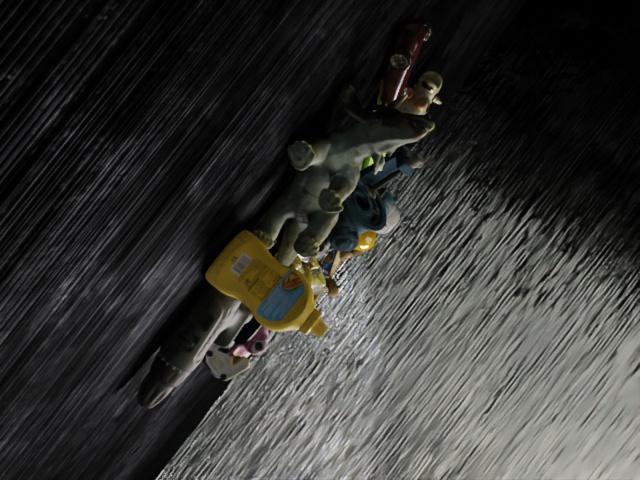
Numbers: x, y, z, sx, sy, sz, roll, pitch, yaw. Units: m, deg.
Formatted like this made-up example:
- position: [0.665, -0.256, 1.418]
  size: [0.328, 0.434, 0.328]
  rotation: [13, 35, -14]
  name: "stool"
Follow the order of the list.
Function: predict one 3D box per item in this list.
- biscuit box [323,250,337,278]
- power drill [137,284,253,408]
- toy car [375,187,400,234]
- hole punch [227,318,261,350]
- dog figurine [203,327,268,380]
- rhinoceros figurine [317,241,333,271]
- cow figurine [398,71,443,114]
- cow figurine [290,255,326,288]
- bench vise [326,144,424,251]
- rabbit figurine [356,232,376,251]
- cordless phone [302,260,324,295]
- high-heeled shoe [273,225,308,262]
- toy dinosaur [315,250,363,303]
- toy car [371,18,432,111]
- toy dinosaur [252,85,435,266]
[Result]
- position: [0.016, 0.009, 1.456]
  size: [0.063, 0.059, 0.202]
  rotation: [-29, -143, 57]
  name: "biscuit box"
- position: [-0.203, 0.164, 0.915]
  size: [0.232, 0.086, 0.207]
  rotation: [-56, 167, 7]
  name: "power drill"
- position: [0.171, -0.067, 1.531]
  size: [0.109, 0.103, 0.161]
  rotation: [-48, 172, -29]
  name: "toy car"
- position: [-0.165, 0.153, 1.129]
  size: [0.142, 0.092, 0.116]
  rotation: [-51, -174, -24]
  name: "hole punch"
- position: [-0.187, 0.232, 1.321]
  size: [0.191, 0.108, 0.219]
  rotation: [-43, -177, 5]
  name: "dog figurine"
- position: [-0.003, -0.004, 1.283]
  size: [0.190, 0.073, 0.112]
  rotation: [-68, 166, 5]
  name: "rhinoceros figurine"
- position: [0.239, -0.333, 1.347]
  size: [0.195, 0.085, 0.127]
  rotation: [-56, 169, 10]
  name: "cow figurine"
- position: [-0.063, 0.074, 1.003]
  size: [0.098, 0.068, 0.167]
  rotation: [-30, 165, 20]
  name: "cow figurine"
- position: [0.082, -0.100, 0.956]
  size: [0.240, 0.128, 0.224]
  rotation: [-33, -149, 36]
  name: "bench vise"
- position: [0.053, -0.048, 1.153]
  size: [0.122, 0.173, 0.162]
  rotation: [-48, 178, -13]
  name: "rabbit figurine"
- position: [-0.067, 0.075, 1.142]
  size: [0.184, 0.147, 0.088]
  rotation: [60, 27, -82]
  name: "cordless phone"
- position: [-0.036, -0.024, 1.088]
  size: [0.145, 0.086, 0.249]
  rotation: [-63, 174, 20]
  name: "high-heeled shoe"
- position: [0.035, 0.032, 1.687]
  size: [0.471, 0.105, 0.199]
  rotation: [-60, -155, -13]
  name: "toy dinosaur"
- position: [0.128, -0.275, 0.892]
  size: [0.089, 0.053, 0.202]
  rotation: [-61, 176, -24]
  name: "toy car"
- position: [0.003, -0.080, 0.836]
  size: [0.192, 0.131, 0.404]
  rotation: [-47, 179, -46]
  name: "toy dinosaur"
